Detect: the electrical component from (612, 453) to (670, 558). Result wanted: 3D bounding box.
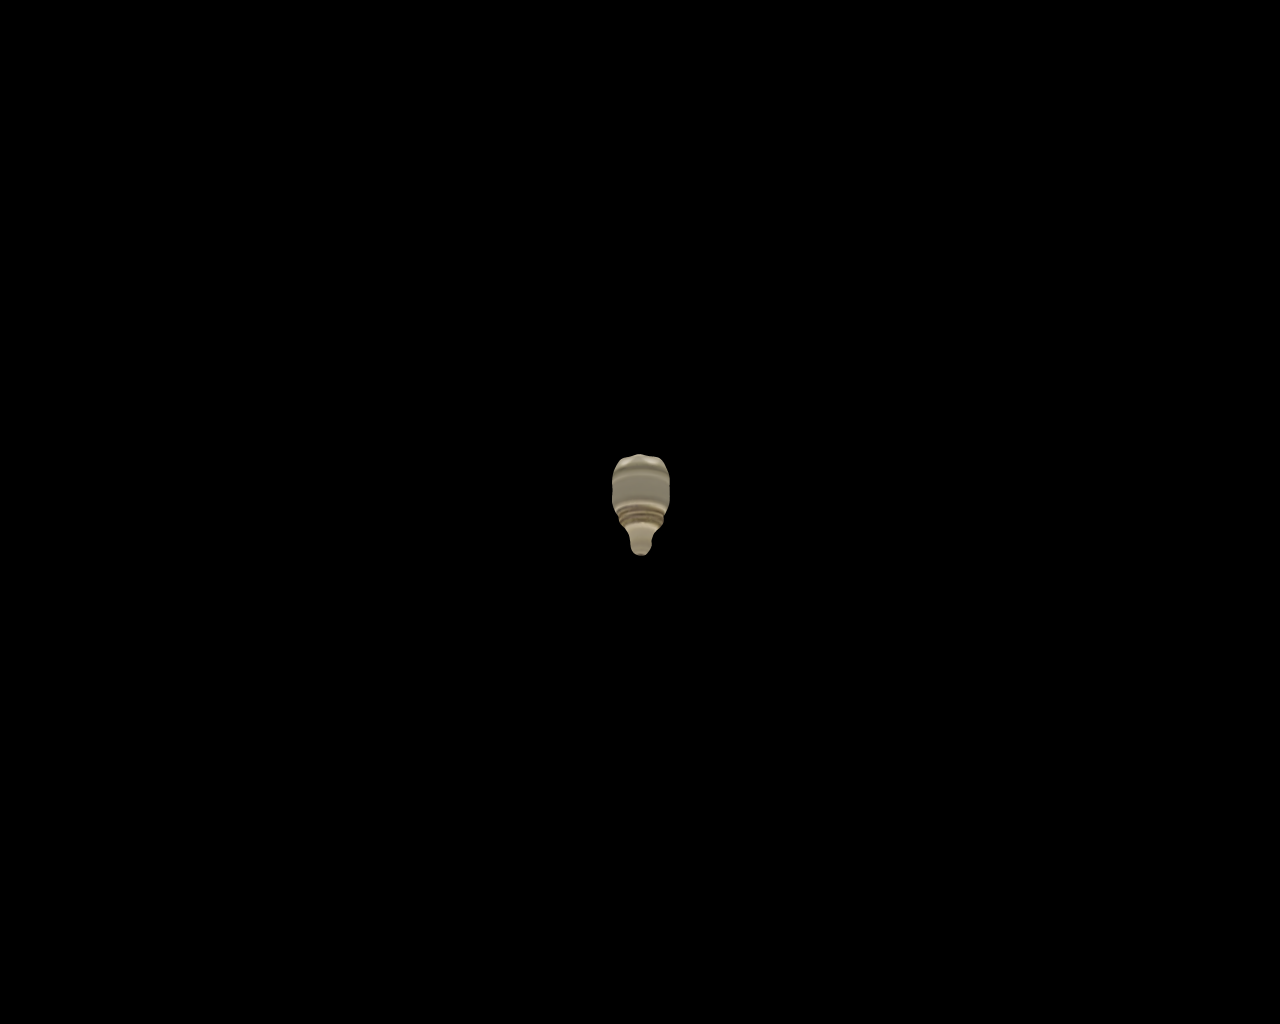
[{"bbox_3d":[0.001,-0.003,0.650,0.035,0.061,0.035,0,-20,0],"label":"electrical component"}]
